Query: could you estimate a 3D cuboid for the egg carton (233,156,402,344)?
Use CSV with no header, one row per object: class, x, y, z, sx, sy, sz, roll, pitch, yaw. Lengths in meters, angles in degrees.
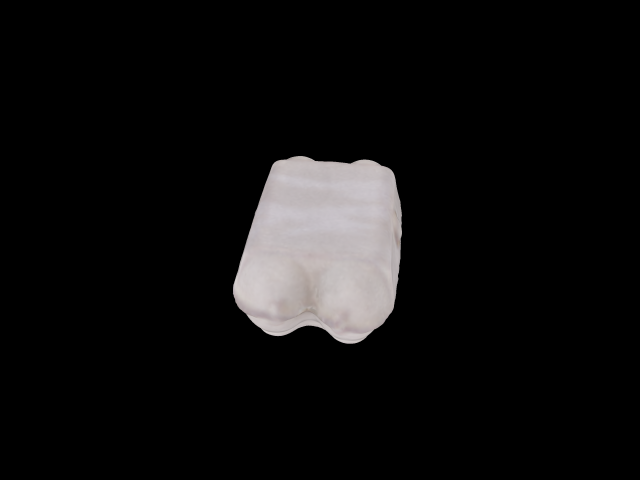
egg carton,0.004,0.001,0.400,0.107,0.069,0.150,4,43,5
